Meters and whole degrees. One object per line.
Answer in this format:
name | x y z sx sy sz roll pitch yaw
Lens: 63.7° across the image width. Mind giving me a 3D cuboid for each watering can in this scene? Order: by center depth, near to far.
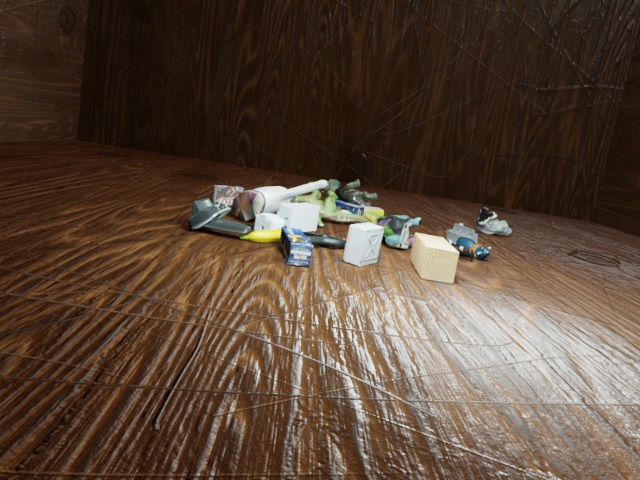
watering can | -0.157 -0.144 1.788 0.344 0.104 0.226 -19 -2 39

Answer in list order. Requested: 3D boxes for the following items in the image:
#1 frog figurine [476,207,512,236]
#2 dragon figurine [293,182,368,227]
frog figurine | 0.815 -0.061 2.423 0.157 0.124 0.138 44 -16 -25
dragon figurine | 0.006 -0.099 1.976 0.411 0.119 0.247 24 31 10
